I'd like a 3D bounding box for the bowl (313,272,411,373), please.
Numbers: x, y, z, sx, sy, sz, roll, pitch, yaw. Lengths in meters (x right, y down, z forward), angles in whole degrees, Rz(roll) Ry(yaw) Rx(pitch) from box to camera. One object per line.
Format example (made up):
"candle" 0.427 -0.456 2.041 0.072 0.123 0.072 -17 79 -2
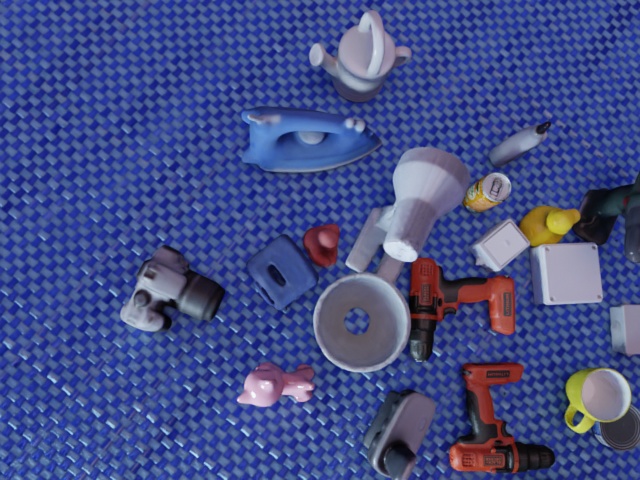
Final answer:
"bowl" 0.068 0.142 0.989 0.167 0.074 0.167 1 83 -6

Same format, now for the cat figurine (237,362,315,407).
"cat figurine" -0.069 0.239 0.941 0.128 0.117 0.067 2 82 -5

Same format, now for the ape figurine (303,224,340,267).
"ape figurine" 0.009 0.004 0.992 0.076 0.092 0.078 37 81 0

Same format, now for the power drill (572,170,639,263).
"power drill" 0.534 -0.053 0.995 0.075 0.208 0.230 28 81 -1

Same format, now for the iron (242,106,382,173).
"iron" -0.007 -0.190 0.991 0.258 0.141 0.119 -1 83 -6

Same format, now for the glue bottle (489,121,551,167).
"glue bottle" 0.363 -0.177 1.011 0.078 0.173 0.037 -25 85 -8

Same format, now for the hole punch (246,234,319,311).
"hole punch" -0.065 0.058 0.978 0.101 0.091 0.108 -37 87 -9

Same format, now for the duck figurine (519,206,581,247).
"duck figurine" 0.422 -0.029 1.042 0.104 0.086 0.077 -20 85 -8

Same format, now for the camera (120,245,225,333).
"camera" -0.238 0.096 0.951 0.137 0.100 0.143 25 81 -2

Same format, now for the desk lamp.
"desk lamp" 0.145 -0.032 0.949 0.118 0.213 0.203 27 81 -1

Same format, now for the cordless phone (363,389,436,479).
"cordless phone" 0.143 0.320 0.918 0.094 0.185 0.148 27 81 -1

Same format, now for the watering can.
"watering can" 0.072 -0.317 0.989 0.173 0.194 0.101 -28 86 -8
